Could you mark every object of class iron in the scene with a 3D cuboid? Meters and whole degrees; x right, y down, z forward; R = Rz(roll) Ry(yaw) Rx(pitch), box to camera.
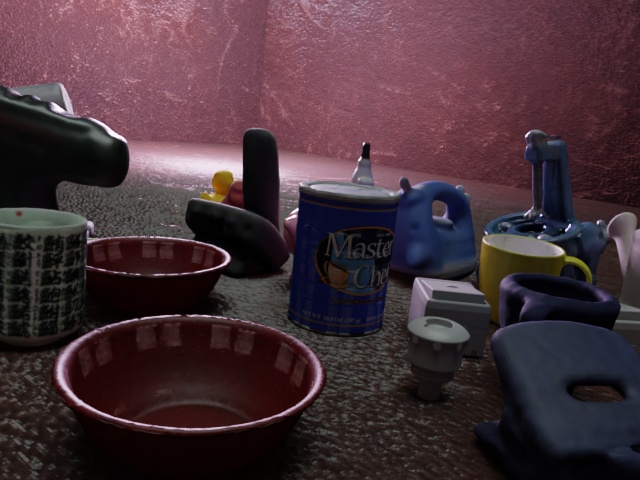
[{"bbox_3d":[0.175,-0.025,0.852,0.118,0.141,0.259,16,15,38],"label":"iron"}]

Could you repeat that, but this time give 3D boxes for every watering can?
[{"bbox_3d":[0.408,0.014,0.666,0.101,0.194,0.172,-4,16,-39],"label":"watering can"}]

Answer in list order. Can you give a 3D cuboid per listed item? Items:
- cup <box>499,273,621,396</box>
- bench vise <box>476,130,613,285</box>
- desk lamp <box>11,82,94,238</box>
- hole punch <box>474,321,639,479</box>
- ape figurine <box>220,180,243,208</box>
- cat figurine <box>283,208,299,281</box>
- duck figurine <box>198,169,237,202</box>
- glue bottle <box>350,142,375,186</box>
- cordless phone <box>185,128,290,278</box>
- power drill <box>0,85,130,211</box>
[{"bbox_3d":[0.181,0.084,0.462,0.091,0.095,0.118,15,15,34],"label":"cup"},{"bbox_3d":[0.308,-0.034,0.775,0.208,0.220,0.121,-5,16,-42],"label":"bench vise"},{"bbox_3d":[-0.411,-0.106,0.761,0.203,0.213,0.117,3,13,-16],"label":"desk lamp"},{"bbox_3d":[0.166,0.108,0.355,0.109,0.091,0.101,3,13,-13],"label":"hole punch"},{"bbox_3d":[-0.137,-0.053,0.943,0.078,0.092,0.076,4,12,-9],"label":"ape figurine"},{"bbox_3d":[0.006,0.002,0.697,0.128,0.118,0.067,1,13,-24],"label":"cat figurine"},{"bbox_3d":[-0.195,-0.095,1.121,0.077,0.086,0.105,13,14,30],"label":"duck figurine"},{"bbox_3d":[0.069,-0.078,0.970,0.037,0.173,0.078,2,13,-17],"label":"glue bottle"},{"bbox_3d":[-0.107,-0.056,0.750,0.147,0.185,0.094,14,15,33],"label":"cordless phone"},{"bbox_3d":[-0.303,-0.046,0.548,0.229,0.208,0.075,5,12,-4],"label":"power drill"}]
